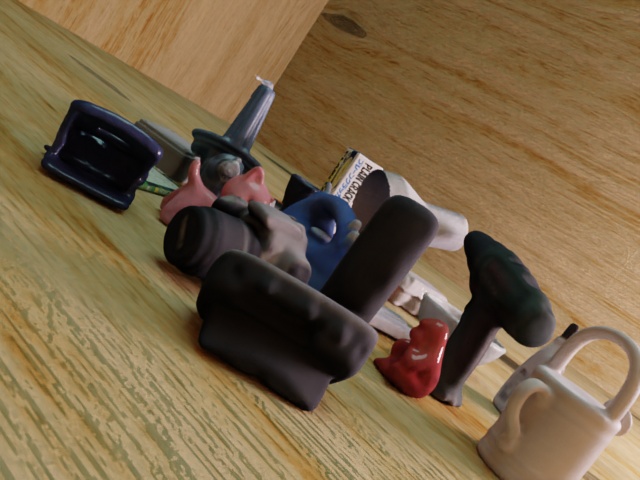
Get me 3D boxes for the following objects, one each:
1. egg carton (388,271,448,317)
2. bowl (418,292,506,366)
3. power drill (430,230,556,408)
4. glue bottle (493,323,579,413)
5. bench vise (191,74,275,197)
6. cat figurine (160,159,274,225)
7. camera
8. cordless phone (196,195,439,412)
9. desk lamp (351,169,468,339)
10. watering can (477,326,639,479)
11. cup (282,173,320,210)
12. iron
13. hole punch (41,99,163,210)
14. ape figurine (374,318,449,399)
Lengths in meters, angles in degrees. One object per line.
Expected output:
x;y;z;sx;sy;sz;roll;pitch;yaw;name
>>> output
0.194;0.112;1.197;0.151;0.069;0.107;30;8;-27;egg carton
0.230;0.166;0.990;0.167;0.074;0.167;33;8;-5;bowl
0.199;0.102;0.755;0.076;0.208;0.229;31;8;-21;power drill
0.329;0.195;0.851;0.037;0.173;0.078;33;8;-8;glue bottle
-0.117;-0.134;0.852;0.122;0.219;0.206;28;9;-37;bench vise
-0.118;-0.052;0.718;0.128;0.117;0.067;30;8;-28;cat figurine
-0.090;-0.002;0.590;0.137;0.101;0.142;26;11;-47;camera
-0.002;0.026;0.466;0.148;0.185;0.094;32;8;-15;cordless phone
0.115;0.024;0.867;0.204;0.213;0.117;30;8;-26;desk lamp
0.269;0.180;0.616;0.100;0.194;0.174;39;9;36;watering can
-0.042;-0.092;1.375;0.117;0.095;0.092;37;8;24;cup
0.008;0.003;0.818;0.119;0.141;0.257;30;8;-25;iron
-0.236;-0.100;0.627;0.109;0.091;0.101;31;8;-23;hole punch
0.114;0.130;0.662;0.076;0.092;0.078;36;8;18;ape figurine
